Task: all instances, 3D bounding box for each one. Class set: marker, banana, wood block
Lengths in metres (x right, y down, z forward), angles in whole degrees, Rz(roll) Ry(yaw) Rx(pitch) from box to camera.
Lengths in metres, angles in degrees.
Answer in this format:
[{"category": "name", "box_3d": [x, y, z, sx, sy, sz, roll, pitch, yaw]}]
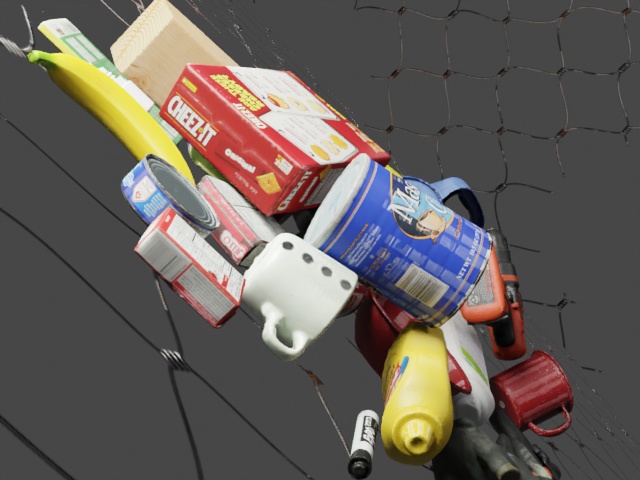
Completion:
[{"category": "marker", "box_3d": [0.035, 0.163, 0.851, 0.020, 0.020, 0.121, 46, 10, -2]}, {"category": "banana", "box_3d": [-0.181, -0.104, 0.969, 0.197, 0.037, 0.069, 42, 30, -13]}, {"category": "wood block", "box_3d": [-0.138, -0.179, 1.265, 0.205, 0.091, 0.090, 39, 12, -33]}]

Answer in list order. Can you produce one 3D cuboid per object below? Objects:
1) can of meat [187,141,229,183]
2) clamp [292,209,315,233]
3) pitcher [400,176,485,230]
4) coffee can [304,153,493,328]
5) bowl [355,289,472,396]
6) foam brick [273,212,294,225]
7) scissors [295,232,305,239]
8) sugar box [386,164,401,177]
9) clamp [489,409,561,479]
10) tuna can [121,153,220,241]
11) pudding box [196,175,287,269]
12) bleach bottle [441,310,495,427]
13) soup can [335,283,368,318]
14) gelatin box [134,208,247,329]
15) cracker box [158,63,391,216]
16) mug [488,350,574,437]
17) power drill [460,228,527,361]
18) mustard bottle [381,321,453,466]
[{"category": "can of meat", "box_3d": [-0.104, -0.101, 1.197, 0.102, 0.057, 0.084, 41, 14, -27]}, {"category": "clamp", "box_3d": [0.026, 0.018, 1.321, 0.210, 0.036, 0.164, 47, 15, 22]}, {"category": "pitcher", "box_3d": [0.154, 0.017, 1.491, 0.149, 0.145, 0.242, 2, -25, 28]}, {"category": "coffee can", "box_3d": [0.070, 0.001, 0.967, 0.140, 0.103, 0.103, 32, 13, -9]}, {"category": "bowl", "box_3d": [0.087, 0.118, 1.132, 0.162, 0.055, 0.162, 45, 10, -11]}, {"category": "foam brick", "box_3d": [-0.040, -0.061, 1.241, 0.053, 0.078, 0.051, 47, 9, 6]}, {"category": "scissors", "box_3d": [-0.008, 0.001, 1.149, 0.096, 0.016, 0.201, 40, -13, 27]}, {"category": "sugar box", "box_3d": [0.056, -0.030, 1.279, 0.048, 0.093, 0.176, 35, 18, -7]}, {"category": "clamp", "box_3d": [0.250, 0.260, 1.297, 0.120, 0.039, 0.171, 41, 2, 9]}, {"category": "tuna can", "box_3d": [-0.126, -0.031, 0.900, 0.086, 0.034, 0.086, 44, 11, -11]}, {"category": "pudding box", "box_3d": [-0.073, -0.012, 1.035, 0.090, 0.039, 0.113, 50, 13, 19]}, {"category": "bleach bottle", "box_3d": [0.158, 0.151, 1.274, 0.102, 0.068, 0.251, 48, 12, -10]}, {"category": "soup can", "box_3d": [-0.001, 0.040, 1.042, 0.068, 0.068, 0.102, 50, 12, 19]}, {"category": "gelatin box", "box_3d": [-0.099, 0.021, 0.826, 0.089, 0.030, 0.073, 45, 9, -10]}, {"category": "cracker box", "box_3d": [-0.042, -0.106, 1.111, 0.164, 0.072, 0.213, 42, 23, 16]}, {"category": "mug", "box_3d": [0.279, 0.211, 1.400, 0.117, 0.081, 0.093, 54, -20, 36]}, {"category": "power drill", "box_3d": [0.223, 0.055, 1.388, 0.187, 0.057, 0.184, 33, 46, -64]}, {"category": "mustard bottle", "box_3d": [0.083, 0.141, 0.924, 0.058, 0.096, 0.191, 16, 12, 0]}]
